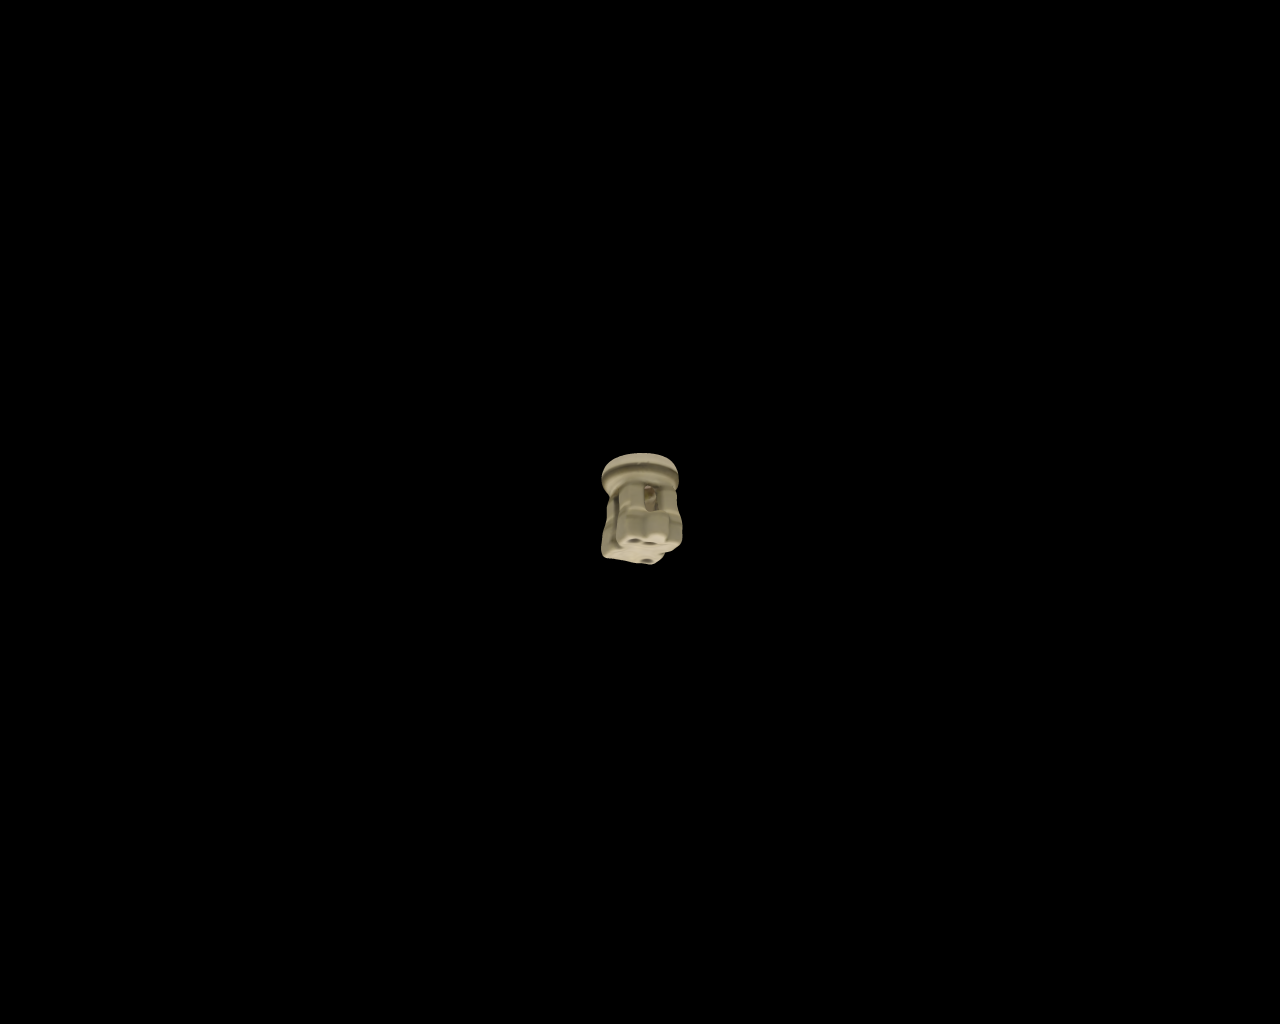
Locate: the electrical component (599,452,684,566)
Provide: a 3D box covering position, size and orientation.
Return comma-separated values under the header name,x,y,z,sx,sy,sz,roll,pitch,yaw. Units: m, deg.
name,x,y,z,sx,sy,sz,roll,pitch,yaw
electrical component,0.001,-0.003,0.650,0.048,0.055,0.066,9,-24,-22
